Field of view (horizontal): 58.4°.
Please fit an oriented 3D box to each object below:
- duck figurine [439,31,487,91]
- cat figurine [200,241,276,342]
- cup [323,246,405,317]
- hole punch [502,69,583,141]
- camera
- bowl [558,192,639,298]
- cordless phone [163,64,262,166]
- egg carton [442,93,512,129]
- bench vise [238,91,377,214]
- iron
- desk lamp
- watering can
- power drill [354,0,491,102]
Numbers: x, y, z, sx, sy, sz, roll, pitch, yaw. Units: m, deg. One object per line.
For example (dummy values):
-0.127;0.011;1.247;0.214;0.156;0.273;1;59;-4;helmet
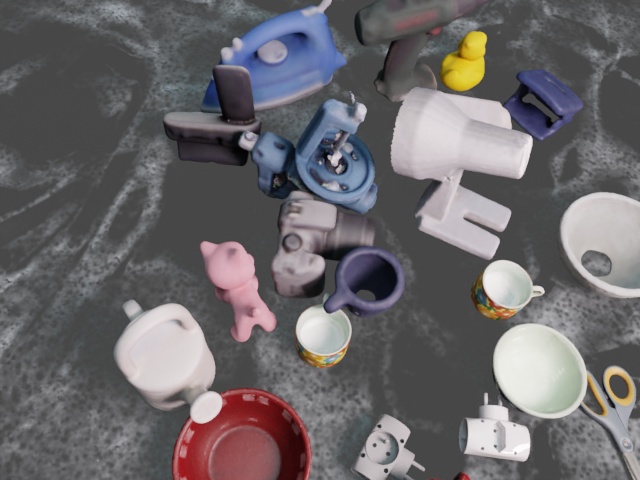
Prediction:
0.255;-0.319;0.996;0.077;0.086;0.105;34;65;13;duck figurine
-0.108;0.057;0.757;0.067;0.118;0.127;-25;67;-15;cat figurine
0.052;0.074;0.772;0.118;0.095;0.091;-33;69;-19;cup
0.379;-0.242;0.962;0.101;0.091;0.108;-33;69;-19;hole punch
0.007;0.003;0.803;0.137;0.101;0.143;7;62;0;camera
0.420;0.018;0.839;0.167;0.075;0.167;2;62;-3;bowl
-0.162;-0.200;0.849;0.147;0.185;0.094;1;62;-3;cordless phone
0.236;-0.179;0.931;0.150;0.069;0.107;8;62;0;egg carton
-0.014;-0.118;0.797;0.207;0.220;0.121;1;62;-3;bench vise
-0.084;-0.301;0.932;0.259;0.141;0.118;-28;68;-17;iron
0.194;-0.097;0.804;0.203;0.213;0.118;25;64;9;desk lamp
-0.176;0.135;0.669;0.172;0.194;0.101;26;64;10;watering can
0.163;-0.326;0.924;0.230;0.208;0.075;-14;64;-11;power drill
